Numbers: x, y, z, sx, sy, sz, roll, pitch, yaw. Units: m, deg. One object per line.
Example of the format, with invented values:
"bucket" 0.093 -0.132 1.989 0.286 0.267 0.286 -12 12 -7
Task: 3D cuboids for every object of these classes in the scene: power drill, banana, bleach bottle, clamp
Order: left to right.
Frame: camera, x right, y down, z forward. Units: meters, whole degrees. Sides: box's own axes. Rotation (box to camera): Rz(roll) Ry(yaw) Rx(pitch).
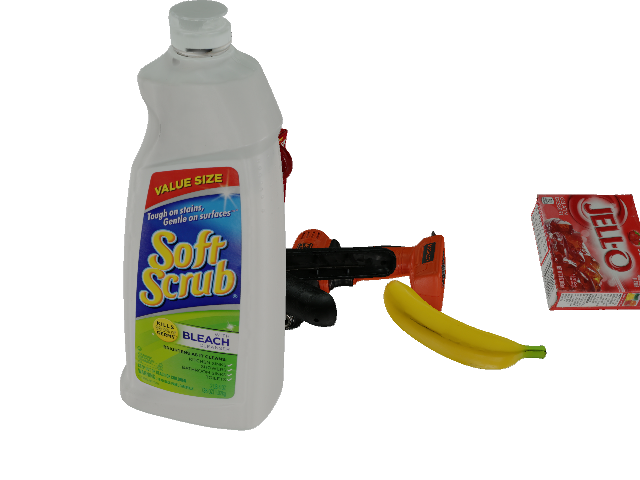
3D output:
"bleach bottle" -0.070 -0.011 0.600 0.103 0.251 0.068 10 34 15
"clamp" -0.055 0.025 0.839 0.210 0.036 0.164 6 14 12
"power drill" 0.043 0.042 1.189 0.188 0.057 0.184 1 29 11
"banana" 0.118 0.084 1.029 0.069 0.037 0.198 1 18 -45

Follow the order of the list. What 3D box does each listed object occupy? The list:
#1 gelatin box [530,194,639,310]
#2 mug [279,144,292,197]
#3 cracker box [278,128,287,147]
"gelatin box" 0.197 0.007 0.773 0.073 0.089 0.030 0 -36 -4
"mug" -0.086 -0.041 1.032 0.117 0.081 0.093 -19 46 -25
"cracker box" -0.146 -0.069 1.590 0.164 0.214 0.072 10 19 7
